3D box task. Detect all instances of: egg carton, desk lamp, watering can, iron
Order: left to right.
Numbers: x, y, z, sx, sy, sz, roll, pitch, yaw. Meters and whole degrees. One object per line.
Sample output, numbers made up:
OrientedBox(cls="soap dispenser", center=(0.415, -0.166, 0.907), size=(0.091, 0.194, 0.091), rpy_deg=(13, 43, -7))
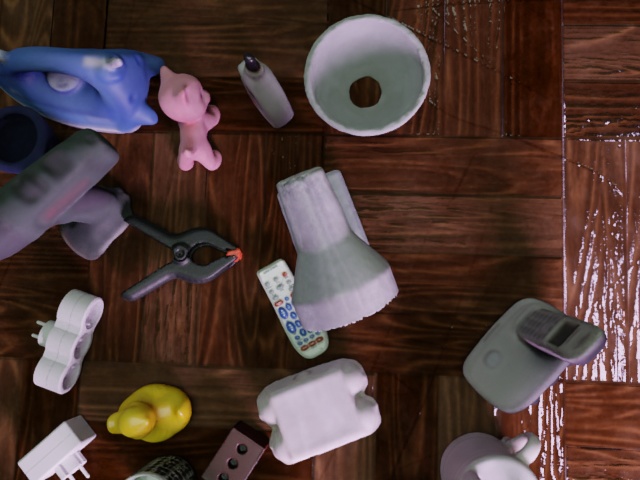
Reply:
OrientedBox(cls="iron", center=(-0.353, -0.226, 0.780), size=(0.258, 0.141, 0.119), rpy_deg=(5, 84, 4))
OrientedBox(cls="egg carton", center=(-0.003, 0.221, 0.747), size=(0.150, 0.069, 0.107), rpy_deg=(-22, 83, 1))
OrientedBox(cls="desk lamp", center=(0.006, 0.002, 0.697), size=(0.118, 0.213, 0.203), rpy_deg=(-22, 83, 1))
OrientedBox(cls="watering can", center=(0.200, 0.303, 0.663), size=(0.101, 0.194, 0.173), rpy_deg=(16, 85, 5))

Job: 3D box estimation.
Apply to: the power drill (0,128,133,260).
OrientedBox(cls="power drill", center=(-0.330, -0.032, 0.724), size=(0.075, 0.208, 0.230), rpy_deg=(41, 88, 7))

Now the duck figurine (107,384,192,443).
OrientedBox(cls="duck figurine", center=(-0.226, 0.233, 0.752), size=(0.104, 0.086, 0.077), rpy_deg=(-9, 83, 3))

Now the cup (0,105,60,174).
OrientedBox(cls="cup", center=(-0.390, -0.121, 0.795), size=(0.117, 0.095, 0.092), rpy_deg=(40, 88, 7))

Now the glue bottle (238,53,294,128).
OrientedBox(cls="glue bottle", center=(-0.077, -0.203, 0.744), size=(0.037, 0.173, 0.078), rpy_deg=(-41, 83, -1))

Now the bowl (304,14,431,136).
OrientedBox(cls="bowl", center=(0.064, -0.215, 0.786), size=(0.167, 0.075, 0.167), rpy_deg=(0, 84, 4))

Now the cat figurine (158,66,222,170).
OrientedBox(cls="cat figurine", center=(-0.180, -0.166, 0.775), size=(0.067, 0.118, 0.128), rpy_deg=(-6, 84, 3))

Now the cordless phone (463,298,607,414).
OrientedBox(cls="cordless phone", center=(0.254, 0.142, 0.681), size=(0.094, 0.185, 0.147), rpy_deg=(40, 88, 7))
